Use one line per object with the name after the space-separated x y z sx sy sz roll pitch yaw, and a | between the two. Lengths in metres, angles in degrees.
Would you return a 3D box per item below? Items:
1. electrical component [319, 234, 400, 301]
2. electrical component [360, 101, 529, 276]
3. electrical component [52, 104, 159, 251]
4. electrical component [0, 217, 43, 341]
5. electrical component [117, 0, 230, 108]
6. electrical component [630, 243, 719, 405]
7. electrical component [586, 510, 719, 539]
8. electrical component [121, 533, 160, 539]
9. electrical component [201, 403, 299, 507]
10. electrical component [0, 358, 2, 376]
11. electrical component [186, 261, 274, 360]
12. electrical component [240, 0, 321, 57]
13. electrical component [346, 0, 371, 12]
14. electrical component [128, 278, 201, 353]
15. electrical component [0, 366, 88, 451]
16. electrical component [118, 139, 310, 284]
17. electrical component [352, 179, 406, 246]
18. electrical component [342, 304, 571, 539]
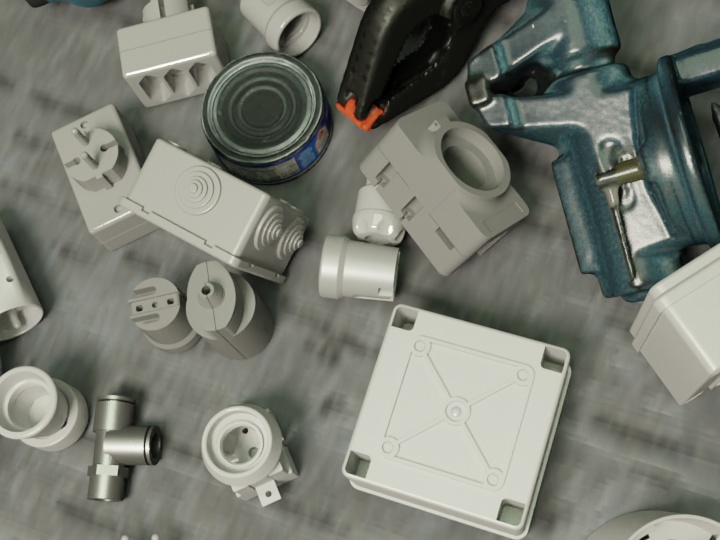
0.000 0.000 0.676 0.046 0.040 0.040 7 73 6 | electrical component
0.054 -0.052 0.658 0.050 0.055 0.089 -30 80 -42 | electrical component
-0.170 -0.068 0.706 0.047 0.075 0.083 -26 70 0 | electrical component
-0.260 0.013 0.710 0.079 0.043 0.077 -30 70 -2 | electrical component
-0.130 -0.163 0.747 0.066 0.047 0.076 -13 70 4 | electrical component
0.214 0.018 0.599 0.109 0.108 0.056 -32 72 -2 | electrical component
0.170 0.180 0.587 0.099 0.064 0.099 1 74 -5 | electrical component
-0.129 0.193 0.627 0.083 0.047 0.075 -4 71 8 | electrical component
-0.067 0.107 0.641 0.048 0.055 0.066 -25 70 0 | electrical component
-0.265 0.081 0.662 0.064 0.099 0.099 11 73 6 | electrical component
-0.083 0.024 0.658 0.043 0.081 0.043 -3 71 8 | electrical component
-0.056 -0.176 0.745 0.040 0.040 0.046 -41 64 -6 | electrical component
0.008 -0.213 0.717 0.099 0.099 0.064 35 86 18 | electrical component
-0.123 0.028 0.682 0.040 0.046 0.040 -3 71 8 | electrical component
-0.199 0.087 0.669 0.045 0.055 0.045 -3 71 8 | electrical component
-0.087 -0.036 0.671 0.100 0.100 0.048 28 90 17 | electrical component
0.016 -0.047 0.692 0.035 0.035 0.061 6 70 11 | electrical component
0.058 0.088 0.627 0.109 0.056 0.108 15 75 14 | electrical component
